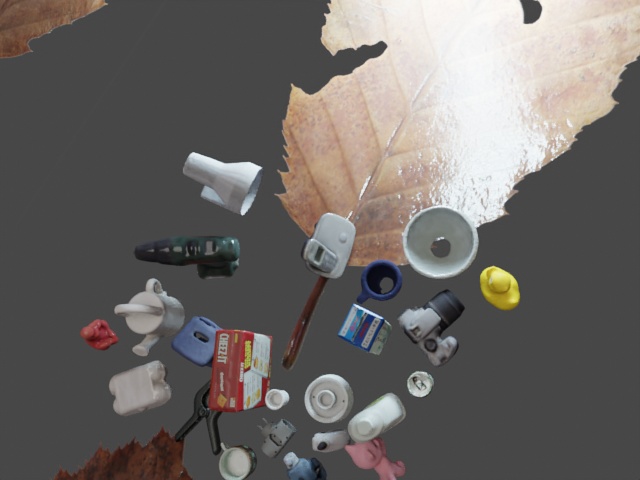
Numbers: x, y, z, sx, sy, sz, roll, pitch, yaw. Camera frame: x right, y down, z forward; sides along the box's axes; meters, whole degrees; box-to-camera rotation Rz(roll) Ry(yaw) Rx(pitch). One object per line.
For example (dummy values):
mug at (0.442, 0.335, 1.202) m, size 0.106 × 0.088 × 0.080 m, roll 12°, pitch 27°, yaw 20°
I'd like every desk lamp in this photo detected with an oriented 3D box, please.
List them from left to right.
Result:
desk lamp at (-0.222, -0.133, 1.365) m, size 0.202 × 0.214 × 0.118 m, roll 22°, pitch 83°, yaw 16°

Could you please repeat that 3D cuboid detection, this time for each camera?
camera at (0.259, 0.184, 1.251) m, size 0.137 × 0.101 × 0.143 m, roll -42°, pitch 73°, yaw 1°

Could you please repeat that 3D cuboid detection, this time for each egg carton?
egg carton at (-0.431, 0.359, 1.377) m, size 0.150 × 0.069 × 0.107 m, roll -21°, pitch 74°, yaw 7°

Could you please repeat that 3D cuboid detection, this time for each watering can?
watering can at (-0.402, 0.180, 1.345) m, size 0.101 × 0.194 × 0.173 m, roll -22°, pitch 74°, yaw 7°

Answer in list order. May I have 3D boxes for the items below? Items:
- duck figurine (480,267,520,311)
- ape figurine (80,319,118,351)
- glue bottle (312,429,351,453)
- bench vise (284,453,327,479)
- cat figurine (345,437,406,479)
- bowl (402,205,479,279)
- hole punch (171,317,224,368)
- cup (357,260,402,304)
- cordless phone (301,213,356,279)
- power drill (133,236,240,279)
duck figurine at (0.394, 0.102, 1.247) m, size 0.077 × 0.086 × 0.104 m, roll -31°, pitch 73°, yaw 4°
ape figurine at (-0.557, 0.235, 1.419) m, size 0.076 × 0.092 × 0.078 m, roll -4°, pitch 77°, yaw 12°
glue bottle at (0.016, 0.428, 1.211) m, size 0.078 × 0.173 × 0.037 m, roll -9°, pitch 76°, yaw 10°
bench vise at (-0.021, 0.545, 1.169) m, size 0.207 × 0.220 × 0.121 m, roll 34°, pitch 87°, yaw 17°
cat figurine at (0.116, 0.467, 1.210) m, size 0.067 × 0.118 × 0.127 m, roll -46°, pitch 73°, yaw 0°
bowl at (0.272, 0.011, 1.299) m, size 0.167 × 0.075 × 0.167 m, roll -3°, pitch 77°, yaw 12°
hole punch at (-0.282, 0.239, 1.360) m, size 0.108 × 0.091 × 0.101 m, roll 28°, pitch 85°, yaw 17°
cup at (0.134, 0.106, 1.298) m, size 0.118 × 0.095 × 0.091 m, roll -44°, pitch 73°, yaw 0°
cordless phone at (0.012, 0.005, 1.299) m, size 0.094 × 0.185 × 0.148 m, roll 14°, pitch 81°, yaw 15°
power drill at (-0.286, 0.039, 1.343) m, size 0.229 × 0.209 × 0.075 m, roll -6°, pitch 76°, yaw 11°
